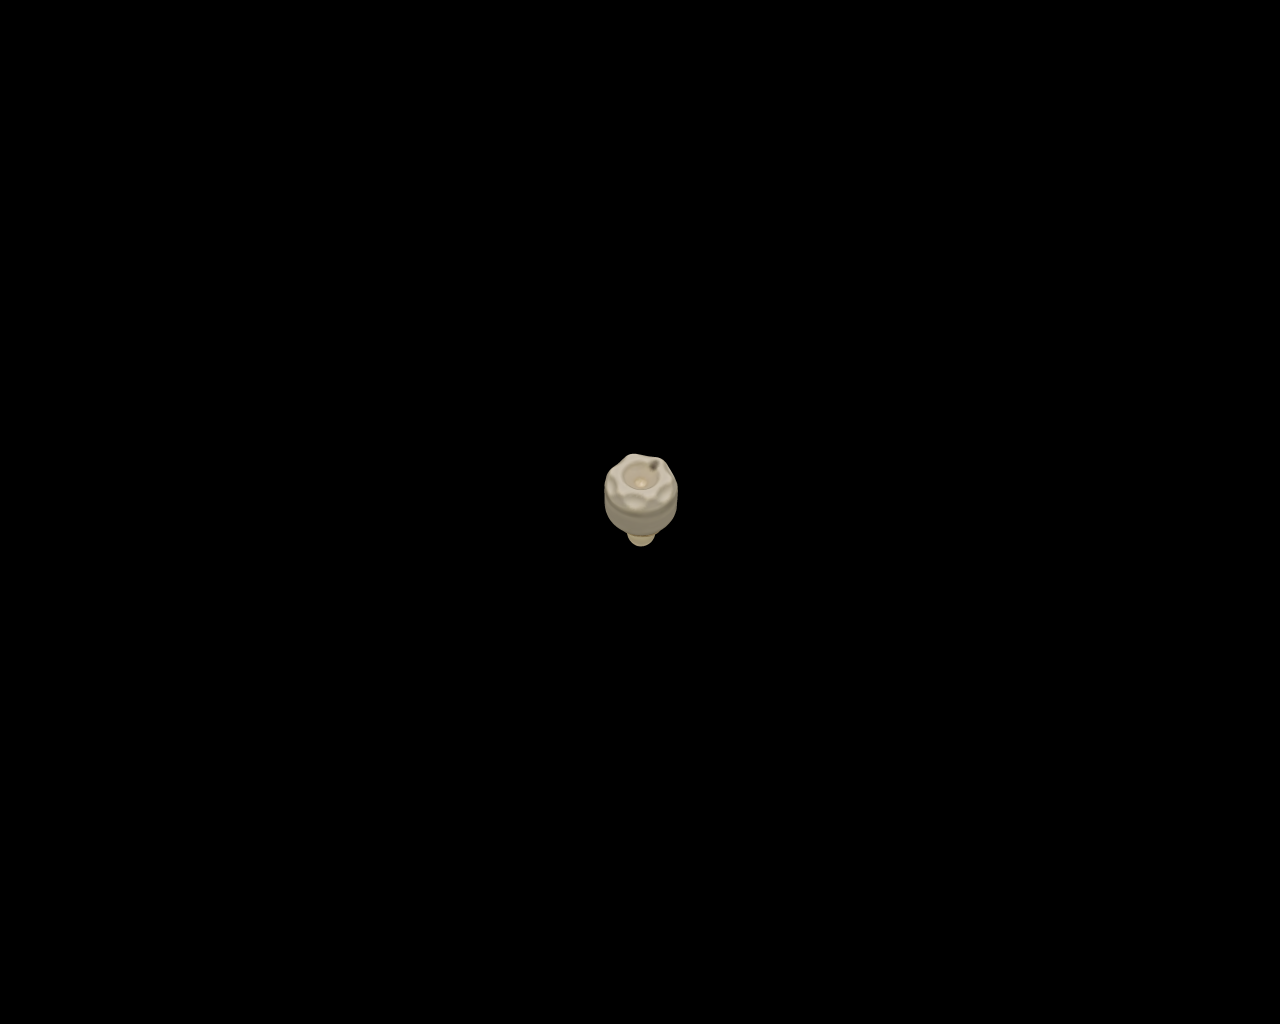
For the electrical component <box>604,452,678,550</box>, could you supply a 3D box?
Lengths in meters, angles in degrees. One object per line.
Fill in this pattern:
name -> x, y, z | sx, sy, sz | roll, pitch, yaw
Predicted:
electrical component -> 0.001, -0.003, 0.650 | 0.043, 0.043, 0.062 | 0, -40, 0
